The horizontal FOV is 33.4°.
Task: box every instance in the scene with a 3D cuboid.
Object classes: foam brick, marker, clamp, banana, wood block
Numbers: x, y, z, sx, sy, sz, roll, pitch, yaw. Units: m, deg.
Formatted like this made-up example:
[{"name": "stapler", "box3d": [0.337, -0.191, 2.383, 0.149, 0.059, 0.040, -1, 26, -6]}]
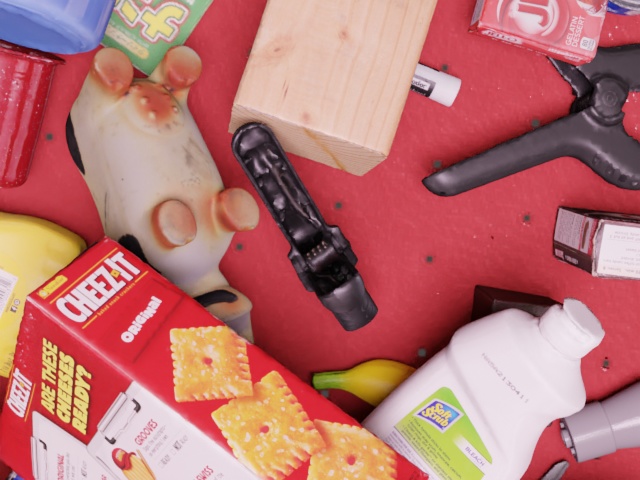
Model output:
[{"name": "foam brick", "box3d": [0.124, 0.073, 0.684, 0.053, 0.051, 0.078, 8, 94, -5]}, {"name": "marker", "box3d": [0.031, -0.116, 0.677, 0.121, 0.020, 0.020, 22, 93, -5]}, {"name": "clamp", "box3d": [0.168, -0.077, 0.673, 0.210, 0.036, 0.164, 21, 82, -9]}, {"name": "clamp", "box3d": [-0.004, 0.001, 0.623, 0.039, 0.171, 0.120, -25, 75, -1]}, {"name": "banana", "box3d": [0.079, 0.149, 0.691, 0.070, 0.037, 0.198, -37, 87, 16]}, {"name": "wood block", "box3d": [0.021, -0.153, 0.621, 0.090, 0.091, 0.206, 18, 84, -6]}]

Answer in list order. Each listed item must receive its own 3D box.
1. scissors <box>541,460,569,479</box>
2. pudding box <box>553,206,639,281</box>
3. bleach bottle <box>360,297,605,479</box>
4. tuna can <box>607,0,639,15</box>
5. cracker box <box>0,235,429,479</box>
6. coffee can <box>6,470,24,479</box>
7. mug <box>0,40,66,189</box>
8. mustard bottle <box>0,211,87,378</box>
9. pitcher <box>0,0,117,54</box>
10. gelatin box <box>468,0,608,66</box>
[{"name": "scissors", "box3d": [0.082, 0.220, 0.713, 0.096, 0.016, 0.202, 24, 93, -5]}, {"name": "pudding box", "box3d": [0.212, 0.005, 0.664, 0.113, 0.090, 0.039, 4, 96, -4]}, {"name": "bleach bottle", "box3d": [0.074, 0.130, 0.622, 0.102, 0.068, 0.251, 44, 119, 7]}, {"name": "tuna can", "box3d": [0.200, -0.186, 0.674, 0.086, 0.034, 0.086, 0, 95, -4]}, {"name": "cracker box", "box3d": [-0.069, 0.122, 0.585, 0.214, 0.072, 0.164, 36, 136, 9]}, {"name": "coffee can", "box3d": [-0.148, 0.215, 0.654, 0.140, 0.103, 0.103, 28, 93, -6]}, {"name": "mug", "box3d": [-0.217, -0.083, 0.634, 0.117, 0.093, 0.081, 18, 99, 9]}, {"name": "mustard bottle", "box3d": [-0.248, 0.004, 0.651, 0.191, 0.058, 0.096, 25, 98, -6]}, {"name": "pitcher", "box3d": [-0.148, -0.234, 0.589, 0.145, 0.149, 0.243, 17, 86, -14]}, {"name": "gelatin box", "box3d": [0.136, -0.157, 0.636, 0.073, 0.030, 0.089, 16, 89, -4]}]
